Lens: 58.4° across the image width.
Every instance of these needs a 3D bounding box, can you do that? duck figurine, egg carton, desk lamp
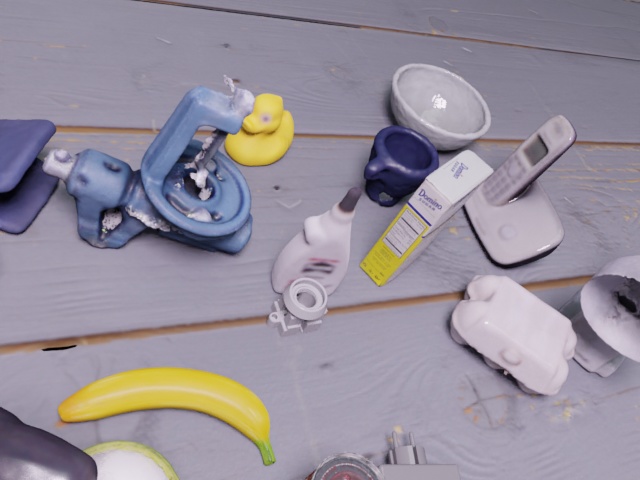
[{"bbox_3d":[-0.071,-0.154,0.749,0.077,0.086,0.105,45,50,14],"label":"duck figurine"},{"bbox_3d":[0.231,0.112,0.685,0.150,0.069,0.107,35,49,5],"label":"egg carton"},{"bbox_3d":[0.376,0.073,0.682,0.204,0.213,0.117,-30,70,-37],"label":"desk lamp"}]

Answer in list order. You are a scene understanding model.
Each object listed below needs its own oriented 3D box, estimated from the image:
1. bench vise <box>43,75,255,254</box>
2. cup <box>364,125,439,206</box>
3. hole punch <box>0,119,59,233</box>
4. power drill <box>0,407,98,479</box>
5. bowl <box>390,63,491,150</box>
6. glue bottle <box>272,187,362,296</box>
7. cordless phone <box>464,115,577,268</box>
[{"bbox_3d":[-0.151,-0.063,0.554,0.208,0.219,0.121,-6,57,-27],"label":"bench vise"},{"bbox_3d":[0.091,-0.085,0.760,0.118,0.095,0.091,-27,68,-36],"label":"cup"},{"bbox_3d":[-0.328,-0.075,0.573,0.101,0.091,0.108,19,49,-9],"label":"hole punch"},{"bbox_3d":[-0.252,0.144,0.358,0.230,0.208,0.075,20,49,-8],"label":"power drill"},{"bbox_3d":[0.177,-0.196,0.897,0.168,0.074,0.167,12,51,-15],"label":"bowl"},{"bbox_3d":[0.006,0.002,0.603,0.078,0.173,0.037,2,54,-22],"label":"glue bottle"},{"bbox_3d":[0.285,-0.063,0.767,0.094,0.185,0.147,-4,56,-25],"label":"cordless phone"}]
